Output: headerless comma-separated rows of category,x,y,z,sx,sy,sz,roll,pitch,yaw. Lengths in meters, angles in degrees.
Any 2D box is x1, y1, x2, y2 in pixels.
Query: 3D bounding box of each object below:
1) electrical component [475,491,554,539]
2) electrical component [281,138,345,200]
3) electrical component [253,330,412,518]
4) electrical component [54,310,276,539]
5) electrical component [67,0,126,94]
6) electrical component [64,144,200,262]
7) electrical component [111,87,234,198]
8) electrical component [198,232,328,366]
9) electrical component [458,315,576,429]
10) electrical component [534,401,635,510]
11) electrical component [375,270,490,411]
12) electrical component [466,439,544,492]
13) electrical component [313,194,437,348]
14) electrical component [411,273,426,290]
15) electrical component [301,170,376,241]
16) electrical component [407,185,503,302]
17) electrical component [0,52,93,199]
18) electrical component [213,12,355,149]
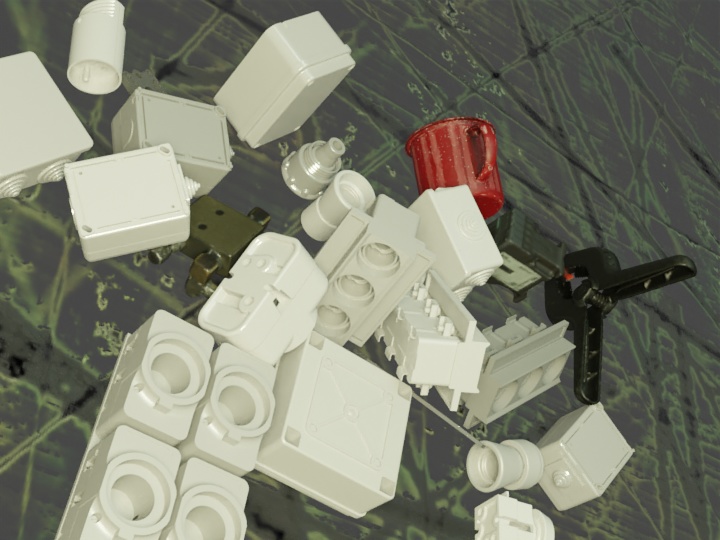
electrical component,0.132,0.225,0.921,0.055,0.048,0.066,19,52,-21
electrical component,-0.038,-0.096,0.972,0.048,0.062,0.048,21,52,-29
electrical component,-0.022,0.122,0.849,0.109,0.056,0.108,32,47,-21
electrical component,-0.130,0.131,0.748,0.105,0.060,0.186,30,48,-22
electrical component,-0.218,-0.191,0.895,0.043,0.043,0.081,18,53,-31
electrical component,-0.168,-0.050,0.812,0.096,0.061,0.061,-13,72,-14
electrical component,-0.150,-0.099,0.879,0.096,0.061,0.061,9,59,-35
electrical component,-0.072,0.027,0.838,0.095,0.054,0.059,-55,134,-20
electrical component,0.135,0.088,0.993,0.063,0.078,0.121,36,35,29
electrical component,0.197,0.176,0.996,0.061,0.061,0.096,54,43,2
electrical component,0.057,0.056,0.910,0.063,0.078,0.121,6,18,-15
electrical component,0.129,0.173,0.952,0.055,0.045,0.045,5,60,-38
electrical component,0.000,0.000,0.893,0.079,0.121,0.063,30,39,-11
electrical component,0.026,0.000,0.977,0.055,0.045,0.045,38,45,-15
electrical component,-0.022,-0.054,0.955,0.044,0.065,0.044,21,51,-29
electrical component,0.079,-0.022,0.998,0.048,0.100,0.099,-15,73,-31
electrical component,-0.263,-0.105,0.797,0.100,0.048,0.099,-30,85,-47
electrical component,-0.067,-0.167,0.957,0.057,0.113,0.078,53,43,5
